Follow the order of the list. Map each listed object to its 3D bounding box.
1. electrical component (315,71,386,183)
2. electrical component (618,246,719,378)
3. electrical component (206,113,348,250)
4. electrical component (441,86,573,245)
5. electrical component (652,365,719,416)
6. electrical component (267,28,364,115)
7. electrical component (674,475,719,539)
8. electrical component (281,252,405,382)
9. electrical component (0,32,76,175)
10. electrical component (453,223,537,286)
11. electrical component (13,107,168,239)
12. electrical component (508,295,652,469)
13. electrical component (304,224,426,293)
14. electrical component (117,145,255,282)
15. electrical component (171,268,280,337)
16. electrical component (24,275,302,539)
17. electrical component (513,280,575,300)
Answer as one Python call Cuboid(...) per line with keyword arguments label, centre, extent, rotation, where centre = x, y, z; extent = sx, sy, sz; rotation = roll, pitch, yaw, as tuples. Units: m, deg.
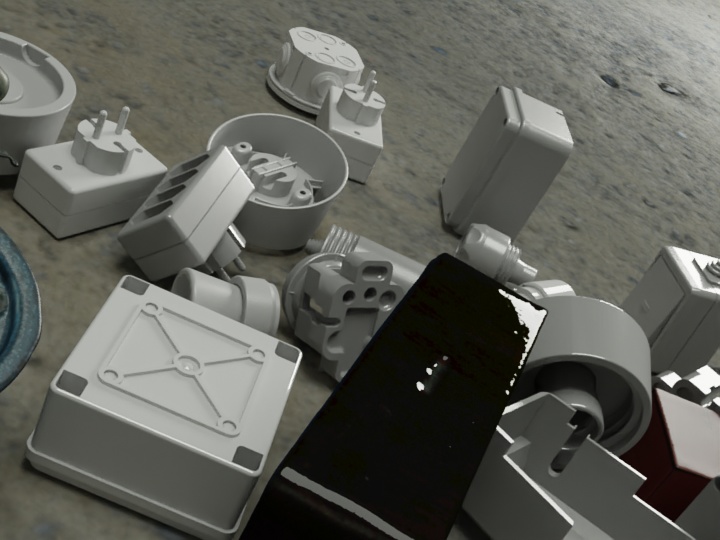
Cuboid(label="electrical component", centre=(-0.003, -0.129, 0.893), extent=(0.047, 0.075, 0.083), rotation=(19, 32, -13))
Cuboid(label="electrical component", centre=(0.246, 0.028, 0.825), extent=(0.061, 0.096, 0.061), rotation=(14, 33, -19))
Cuboid(label="electrical component", centre=(-0.064, -0.063, 0.759), extent=(0.099, 0.064, 0.099), rotation=(19, 32, -12))
Cuboid(label="electrical component", centre=(0.117, -0.084, 0.880), extent=(0.057, 0.113, 0.078), rotation=(22, 31, -14))
Cuboid(label="electrical component", centre=(0.245, 0.100, 0.755), extent=(0.057, 0.058, 0.078), rotation=(-15, 49, -44))
Cuboid(label="electrical component", centre=(-0.039, -0.176, 0.961), extent=(0.080, 0.051, 0.080), rotation=(19, 32, -12))
Cuboid(label="electrical component", centre=(0.231, 0.177, 0.608), extent=(0.057, 0.078, 0.113), rotation=(10, 35, -31))
Cuboid(label="electrical component", centre=(-0.013, 0.022, 0.667), extent=(0.058, 0.078, 0.057), rotation=(1, 18, -35))
Cuboid(label="electrical component", centre=(-0.244, -0.104, 0.690), extent=(0.108, 0.060, 0.108), rotation=(19, 32, -12))
Cuboid(label="electrical component", centre=(0.104, -0.006, 0.822), extent=(0.062, 0.043, 0.043), rotation=(27, 31, -2))
Cuboid(label="electrical component", centre=(-0.166, -0.071, 0.684), extent=(0.047, 0.075, 0.083), rotation=(39, 33, 20))
Cuboid(label="electrical component", centre=(0.126, 0.076, 0.658), extent=(0.108, 0.108, 0.060), rotation=(21, 37, -10))
Cuboid(label="electrical component", centre=(0.000, 0.000, 0.734), extent=(0.081, 0.043, 0.043), rotation=(25, 31, -2))
Cuboid(label="electrical component", centre=(-0.099, -0.022, 0.686), extent=(0.075, 0.047, 0.083), rotation=(56, 37, -24))
Cuboid(label="electrical component", centre=(-0.081, 0.024, 0.636), extent=(0.055, 0.045, 0.045), rotation=(9, 35, -28))
Cuboid(label="electrical component", centre=(-0.096, 0.068, 0.548), extent=(0.109, 0.056, 0.108), rotation=(24, 31, -4))
Cuboid(label="electrical component", centre=(0.125, 0.029, 0.787), extent=(0.078, 0.040, 0.040), rotation=(-4, 43, -41))
